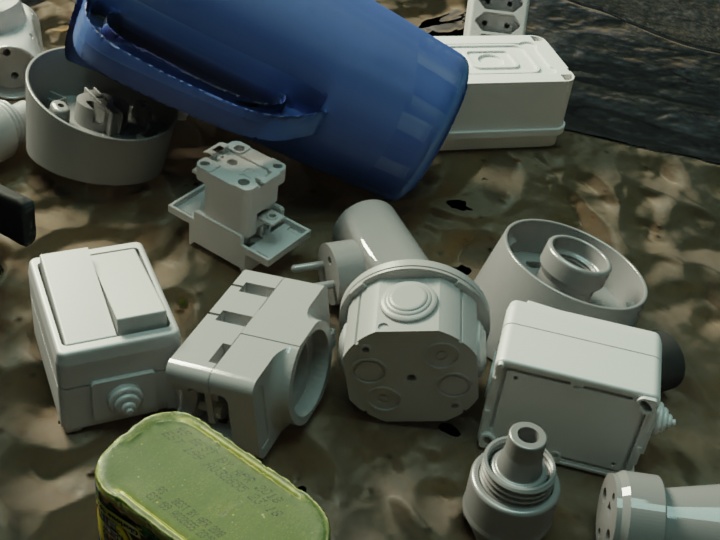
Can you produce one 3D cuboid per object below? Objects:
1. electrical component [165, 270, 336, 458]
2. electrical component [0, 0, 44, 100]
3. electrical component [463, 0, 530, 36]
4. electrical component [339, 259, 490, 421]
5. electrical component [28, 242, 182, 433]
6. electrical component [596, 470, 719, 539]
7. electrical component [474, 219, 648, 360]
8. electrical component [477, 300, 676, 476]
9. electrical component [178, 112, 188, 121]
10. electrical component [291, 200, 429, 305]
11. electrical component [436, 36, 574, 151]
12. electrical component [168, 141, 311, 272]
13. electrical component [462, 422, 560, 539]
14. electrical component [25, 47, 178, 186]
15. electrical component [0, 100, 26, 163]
[{"bbox_3d":[-0.050,0.047,0.551,0.056,0.050,0.089,11,37,19],"label":"electrical component"},{"bbox_3d":[-0.262,-0.178,0.789,0.043,0.079,0.077,-14,41,-7],"label":"electrical component"},{"bbox_3d":[0.112,-0.205,0.907,0.047,0.065,0.076,7,8,-1],"label":"electrical component"},{"bbox_3d":[0.028,0.038,0.559,0.080,0.080,0.051,7,42,-1],"label":"electrical component"},{"bbox_3d":[-0.130,0.034,0.552,0.062,0.061,0.096,-10,41,-22],"label":"electrical component"},{"bbox_3d":[0.142,0.119,0.502,0.055,0.045,0.045,8,37,1],"label":"electrical component"},{"bbox_3d":[0.116,0.016,0.635,0.099,0.064,0.099,16,31,-10],"label":"electrical component"},{"bbox_3d":[0.115,0.061,0.557,0.096,0.061,0.061,13,38,7],"label":"electrical component"},{"bbox_3d":[-0.157,-0.153,0.789,0.096,0.061,0.061,4,38,-5],"label":"electrical component"},{"bbox_3d":[0.000,0.000,0.631,0.079,0.044,0.077,-9,40,-20],"label":"electrical component"},{"bbox_3d":[0.094,-0.134,0.810,0.113,0.057,0.078,-4,39,-14],"label":"electrical component"},{"bbox_3d":[-0.073,-0.040,0.655,0.081,0.063,0.042,28,44,23],"label":"electrical component"},{"bbox_3d":[0.073,0.098,0.502,0.043,0.062,0.043,5,38,-4],"label":"electrical component"},{"bbox_3d":[-0.172,-0.099,0.709,0.099,0.064,0.099,12,27,-6],"label":"electrical component"},{"bbox_3d":[-0.242,-0.093,0.711,0.043,0.043,0.062,24,40,20],"label":"electrical component"}]
